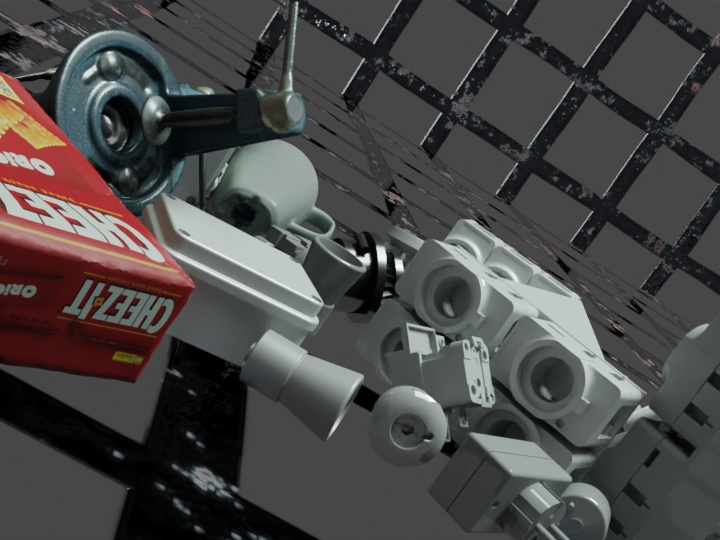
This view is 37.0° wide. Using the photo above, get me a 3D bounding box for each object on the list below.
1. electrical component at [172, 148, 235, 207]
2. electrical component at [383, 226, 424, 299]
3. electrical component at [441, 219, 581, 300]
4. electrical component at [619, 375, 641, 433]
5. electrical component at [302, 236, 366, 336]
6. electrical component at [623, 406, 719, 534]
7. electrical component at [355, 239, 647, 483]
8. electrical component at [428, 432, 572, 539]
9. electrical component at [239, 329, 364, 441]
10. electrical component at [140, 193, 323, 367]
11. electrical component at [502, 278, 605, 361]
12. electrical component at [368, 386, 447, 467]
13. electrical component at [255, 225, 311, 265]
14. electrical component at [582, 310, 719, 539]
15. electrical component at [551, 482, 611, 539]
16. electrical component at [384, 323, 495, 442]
[{"bbox_3d":[-0.165,-0.111,0.883,0.113,0.078,0.057,31,9,-16],"label":"electrical component"},{"bbox_3d":[0.043,-0.006,1.045,0.078,0.057,0.058,29,2,8],"label":"electrical component"},{"bbox_3d":[0.148,0.023,1.161,0.150,0.089,0.062,37,12,15],"label":"electrical component"},{"bbox_3d":[0.218,0.141,0.958,0.047,0.066,0.076,12,53,-61],"label":"electrical component"},{"bbox_3d":[-0.031,0.014,0.771,0.044,0.065,0.044,32,12,-8],"label":"electrical component"},{"bbox_3d":[0.287,0.162,0.925,0.186,0.060,0.105,7,65,-66],"label":"electrical component"},{"bbox_3d":[0.095,0.072,0.780,0.186,0.105,0.060,41,14,29],"label":"electrical component"},{"bbox_3d":[0.099,0.143,0.651,0.076,0.047,0.083,43,14,36],"label":"electrical component"},{"bbox_3d":[-0.036,0.064,0.622,0.065,0.044,0.044,30,11,6],"label":"electrical component"},{"bbox_3d":[-0.087,0.009,0.660,0.113,0.057,0.078,28,13,-27],"label":"electrical component"},{"bbox_3d":[0.153,0.069,0.982,0.150,0.062,0.089,14,50,-45],"label":"electrical component"},{"bbox_3d":[0.028,0.093,0.672,0.048,0.048,0.062,33,5,-5],"label":"electrical component"},{"bbox_3d":[-0.048,-0.003,0.847,0.066,0.048,0.055,22,9,-45],"label":"electrical component"},{"bbox_3d":[0.243,0.123,0.776,0.105,0.186,0.060,21,17,-46],"label":"electrical component"},{"bbox_3d":[0.148,0.162,0.721,0.040,0.040,0.078,37,12,12],"label":"electrical component"},{"bbox_3d":[0.056,0.075,0.735,0.042,0.064,0.081,16,63,-58],"label":"electrical component"}]
